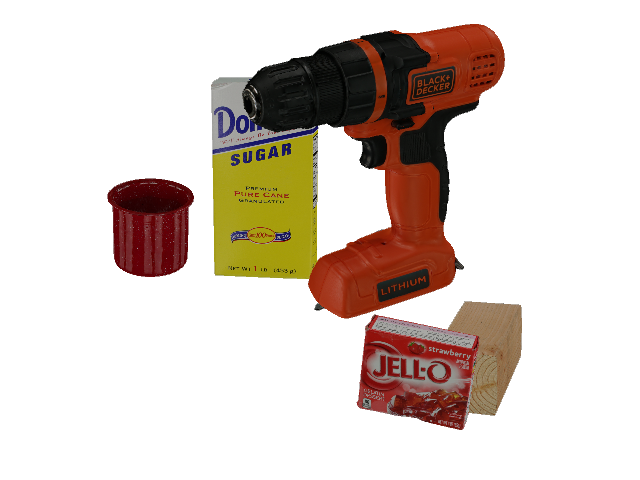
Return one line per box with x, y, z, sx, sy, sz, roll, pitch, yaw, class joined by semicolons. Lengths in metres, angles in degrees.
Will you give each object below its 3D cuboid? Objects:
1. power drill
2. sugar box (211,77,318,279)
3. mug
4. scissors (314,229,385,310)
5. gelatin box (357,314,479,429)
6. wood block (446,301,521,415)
0.034;-0.043;0.699;0.184;0.188;0.057;-15;36;-26;power drill
-0.049;-0.056;0.956;0.093;0.176;0.048;1;16;7;sugar box
-0.193;-0.018;1.180;0.093;0.081;0.117;-14;32;-32;mug
0.049;0.029;1.190;0.201;0.016;0.096;-11;42;-36;scissors
0.077;0.105;0.848;0.089;0.073;0.030;11;23;13;gelatin box
0.231;0.166;1.547;0.091;0.090;0.205;3;18;19;wood block
